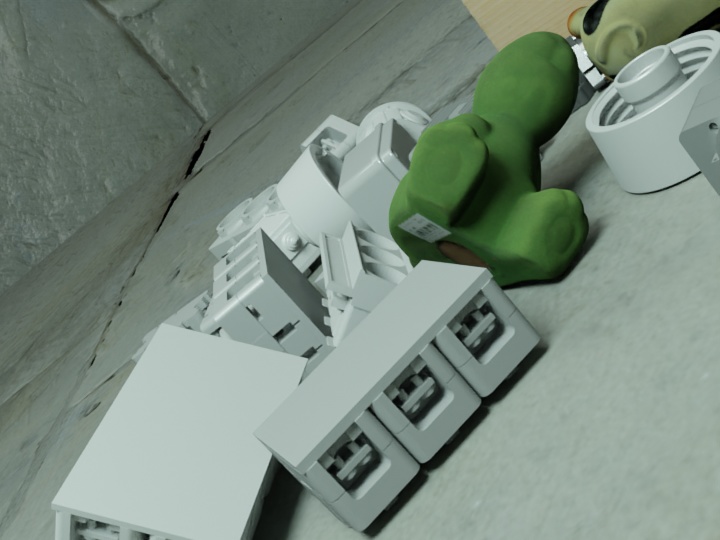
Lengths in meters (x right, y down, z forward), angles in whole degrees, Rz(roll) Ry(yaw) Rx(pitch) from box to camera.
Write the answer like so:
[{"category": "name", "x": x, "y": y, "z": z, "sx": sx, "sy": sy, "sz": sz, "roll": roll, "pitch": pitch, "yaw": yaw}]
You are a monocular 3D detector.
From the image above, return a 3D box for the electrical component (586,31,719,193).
[{"category": "electrical component", "x": 0.195, "y": -0.107, "z": 0.684, "sx": 0.108, "sy": 0.060, "sz": 0.108, "roll": -37, "pitch": 17, "yaw": 13}]

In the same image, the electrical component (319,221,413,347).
[{"category": "electrical component", "x": 0.006, "y": 0.015, "z": 0.778, "sx": 0.121, "sy": 0.079, "sz": 0.063, "roll": -104, "pitch": 33, "yaw": -72}]

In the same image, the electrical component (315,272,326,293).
[{"category": "electrical component", "x": 0.000, "y": 0.000, "z": 0.878, "sx": 0.066, "sy": 0.048, "sz": 0.055, "roll": -52, "pitch": 12, "yaw": -33}]

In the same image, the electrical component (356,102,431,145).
[{"category": "electrical component", "x": 0.038, "y": -0.117, "z": 1.031, "sx": 0.080, "sy": 0.080, "sz": 0.051, "roll": -38, "pitch": 22, "yaw": 12}]

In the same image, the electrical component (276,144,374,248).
[{"category": "electrical component", "x": -0.028, "y": -0.054, "z": 0.978, "sx": 0.060, "sy": 0.108, "sz": 0.108, "roll": -43, "pitch": 16, "yaw": 16}]

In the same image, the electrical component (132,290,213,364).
[{"category": "electrical component", "x": -0.166, "y": 0.073, "z": 1.043, "sx": 0.089, "sy": 0.055, "sz": 0.050, "roll": -35, "pitch": 18, "yaw": 22}]

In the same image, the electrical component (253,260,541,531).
[{"category": "electrical component", "x": 0.022, "y": 0.070, "z": 0.620, "sx": 0.150, "sy": 0.061, "sz": 0.089, "roll": -45, "pitch": 17, "yaw": -12}]

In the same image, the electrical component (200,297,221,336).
[{"category": "electrical component", "x": -0.106, "y": 0.036, "z": 1.011, "sx": 0.056, "sy": 0.050, "sz": 0.089, "roll": -36, "pitch": 18, "yaw": 19}]

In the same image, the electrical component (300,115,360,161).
[{"category": "electrical component", "x": -0.015, "y": -0.108, "z": 1.092, "sx": 0.050, "sy": 0.089, "sz": 0.055, "roll": 29, "pitch": 66, "yaw": 32}]

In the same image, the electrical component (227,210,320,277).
[{"category": "electrical component", "x": -0.077, "y": -0.019, "z": 1.066, "sx": 0.061, "sy": 0.061, "sz": 0.096, "roll": -48, "pitch": 18, "yaw": -21}]

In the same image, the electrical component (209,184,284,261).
[{"category": "electrical component", "x": -0.091, "y": -0.054, "z": 1.187, "sx": 0.150, "sy": 0.061, "sz": 0.089, "roll": -22, "pitch": 25, "yaw": 48}]

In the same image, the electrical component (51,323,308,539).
[{"category": "electrical component", "x": -0.108, "y": 0.120, "z": 0.682, "sx": 0.186, "sy": 0.105, "sz": 0.060, "roll": -71, "pitch": -7, "yaw": -59}]

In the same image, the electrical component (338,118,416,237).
[{"category": "electrical component", "x": 0.030, "y": -0.079, "z": 0.953, "sx": 0.057, "sy": 0.078, "sz": 0.113, "roll": -39, "pitch": 16, "yaw": 18}]

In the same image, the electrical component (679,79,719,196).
[{"category": "electrical component", "x": 0.223, "y": -0.080, "z": 0.572, "sx": 0.089, "sy": 0.050, "sz": 0.055, "roll": -24, "pitch": 24, "yaw": 46}]

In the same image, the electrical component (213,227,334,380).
[{"category": "electrical component", "x": -0.073, "y": 0.034, "z": 0.875, "sx": 0.062, "sy": 0.089, "sz": 0.150, "roll": -40, "pitch": 17, "yaw": 5}]
